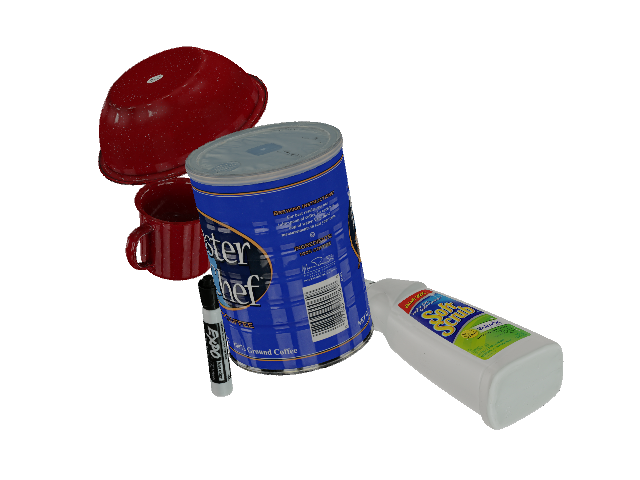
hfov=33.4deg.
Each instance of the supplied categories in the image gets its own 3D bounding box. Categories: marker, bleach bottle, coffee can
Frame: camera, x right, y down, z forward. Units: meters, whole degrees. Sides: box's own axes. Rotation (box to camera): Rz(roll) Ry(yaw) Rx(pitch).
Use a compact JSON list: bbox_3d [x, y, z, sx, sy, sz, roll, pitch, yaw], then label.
[{"bbox_3d":[-0.090,0.082,0.913,0.020,0.121,0.020,-2,32,1],"label":"marker"},{"bbox_3d":[0.113,0.094,1.053,0.102,0.068,0.251,-21,29,-32],"label":"bleach bottle"},{"bbox_3d":[-0.025,0.003,0.709,0.103,0.140,0.103,-9,22,4],"label":"coffee can"}]

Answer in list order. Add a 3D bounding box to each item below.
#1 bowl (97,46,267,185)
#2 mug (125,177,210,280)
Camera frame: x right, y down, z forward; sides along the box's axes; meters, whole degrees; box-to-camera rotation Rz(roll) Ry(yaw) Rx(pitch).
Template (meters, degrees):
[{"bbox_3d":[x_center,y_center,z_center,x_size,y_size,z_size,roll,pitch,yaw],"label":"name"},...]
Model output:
[{"bbox_3d":[-0.129,-0.118,0.911,0.162,0.055,0.162,-17,36,13],"label":"bowl"},{"bbox_3d":[-0.163,-0.006,1.154,0.093,0.081,0.117,28,40,28],"label":"mug"}]
